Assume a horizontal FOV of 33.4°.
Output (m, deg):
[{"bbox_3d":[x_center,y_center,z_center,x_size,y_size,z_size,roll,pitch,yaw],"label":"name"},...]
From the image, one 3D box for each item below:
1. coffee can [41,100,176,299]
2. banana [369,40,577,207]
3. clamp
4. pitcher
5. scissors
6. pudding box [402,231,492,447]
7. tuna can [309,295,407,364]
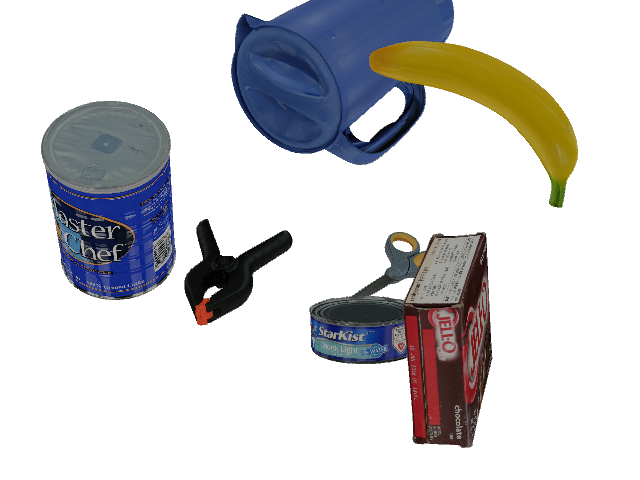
[{"bbox_3d":[-0.176,-0.032,0.906,0.102,0.103,0.140,0,-41,-5],"label":"coffee can"},{"bbox_3d":[0.134,-0.109,0.845,0.198,0.069,0.037,37,4,-2],"label":"banana"},{"bbox_3d":[-0.100,0.034,1.250,0.120,0.039,0.171,-2,40,10],"label":"clamp"},{"bbox_3d":[0.039,-0.189,1.084,0.145,0.149,0.242,15,39,35],"label":"pitcher"},{"bbox_3d":[0.079,0.029,1.270,0.201,0.016,0.096,-10,41,-42],"label":"scissors"},{"bbox_3d":[0.078,0.055,0.636,0.039,0.090,0.113,0,22,14],"label":"pudding box"},{"bbox_3d":[0.034,0.070,0.843,0.086,0.034,0.086,-1,11,0],"label":"tuna can"}]
